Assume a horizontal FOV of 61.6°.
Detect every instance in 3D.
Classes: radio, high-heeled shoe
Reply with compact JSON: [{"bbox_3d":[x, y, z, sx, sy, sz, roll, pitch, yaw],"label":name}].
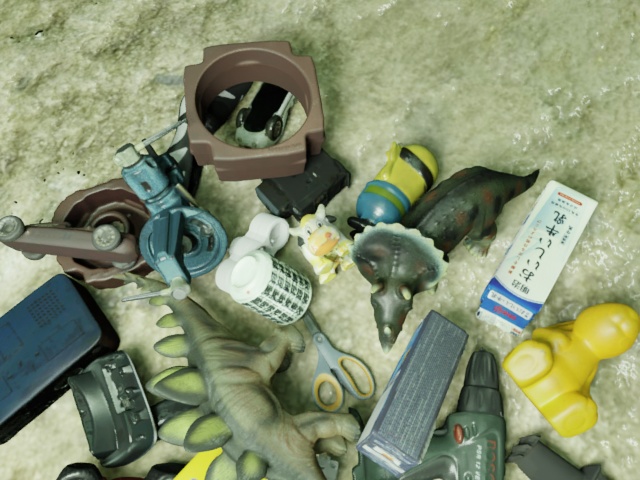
[{"bbox_3d":[-0.413,0.169,0.762,0.229,0.073,0.131,-42,73,-12],"label":"radio"},{"bbox_3d":[-0.181,-0.168,0.890,0.249,0.086,0.145,-38,75,-8],"label":"high-heeled shoe"}]

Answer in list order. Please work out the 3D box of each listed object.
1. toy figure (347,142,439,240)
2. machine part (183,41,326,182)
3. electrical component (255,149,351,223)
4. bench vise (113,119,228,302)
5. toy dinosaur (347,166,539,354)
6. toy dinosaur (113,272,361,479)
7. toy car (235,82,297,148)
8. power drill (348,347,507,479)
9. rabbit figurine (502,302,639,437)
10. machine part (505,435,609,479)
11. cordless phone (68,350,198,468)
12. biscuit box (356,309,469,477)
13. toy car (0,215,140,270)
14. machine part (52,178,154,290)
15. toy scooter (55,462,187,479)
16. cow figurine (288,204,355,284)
[{"bbox_3d":[0.115,-0.071,0.834,0.089,0.082,0.180,32,68,3],"label":"toy figure"},{"bbox_3d":[-0.100,-0.195,0.820,0.201,0.087,0.201,-7,71,-8],"label":"machine part"},{"bbox_3d":[-0.034,-0.094,0.862,0.134,0.058,0.115,-40,69,-14],"label":"electrical component"},{"bbox_3d":[-0.201,-0.018,0.728,0.129,0.223,0.241,-18,36,-1],"label":"bench vise"},{"bbox_3d":[0.185,-0.028,0.753,0.405,0.192,0.131,-43,74,-13],"label":"toy dinosaur"},{"bbox_3d":[-0.109,0.181,0.679,0.198,0.105,0.472,-17,47,-35],"label":"toy dinosaur"},{"bbox_3d":[-0.080,-0.239,0.926,0.074,0.056,0.201,18,68,16],"label":"toy car"},{"bbox_3d":[0.139,0.257,0.704,0.207,0.086,0.232,2,67,-4],"label":"power drill"},{"bbox_3d":[0.333,0.150,0.691,0.173,0.162,0.122,-45,70,8],"label":"rabbit figurine"},{"bbox_3d":[0.307,0.302,0.686,0.139,0.039,0.084,35,81,0],"label":"machine part"},{"bbox_3d":[-0.235,0.210,0.744,0.184,0.088,0.147,-22,67,-18],"label":"cordless phone"},{"bbox_3d":[0.117,0.177,0.650,0.063,0.059,0.203,33,47,7],"label":"biscuit box"},{"bbox_3d":[-0.356,0.000,0.760,0.202,0.089,0.053,6,71,4],"label":"toy car"},{"bbox_3d":[-0.325,-0.009,0.841,0.179,0.056,0.179,0,68,1],"label":"machine part"},{"bbox_3d":[-0.240,0.349,0.665,0.184,0.075,0.135,8,79,-18],"label":"toy scooter"},{"bbox_3d":[0.000,-0.004,0.763,0.068,0.167,0.098,-33,72,-5],"label":"cow figurine"}]
